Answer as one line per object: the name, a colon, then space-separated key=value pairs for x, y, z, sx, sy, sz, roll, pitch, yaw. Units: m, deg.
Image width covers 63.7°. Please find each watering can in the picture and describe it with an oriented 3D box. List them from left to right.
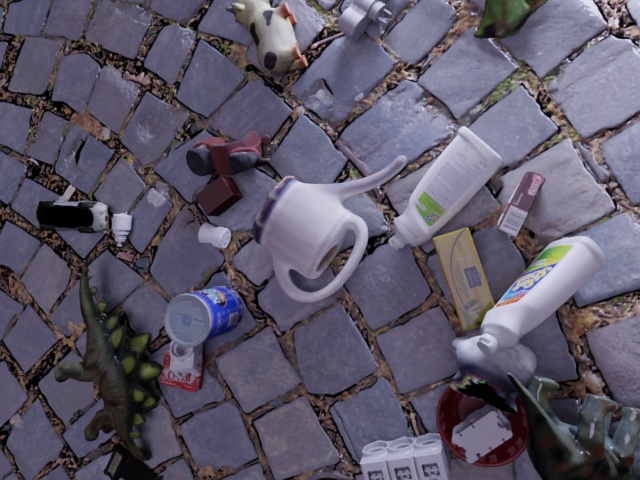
watering can: x=0.003 y=-0.050 z=0.999 sx=0.226 sy=0.104 sz=0.345 roll=33 pitch=99 yaw=16

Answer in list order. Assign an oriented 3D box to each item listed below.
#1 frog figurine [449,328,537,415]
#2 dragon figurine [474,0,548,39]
frog figurine: x=0.297 y=0.189 z=0.873 sx=0.137 sy=0.120 sz=0.163 roll=3 pitch=49 yaw=36
dragon figurine: x=0.302 y=-0.486 z=0.927 sx=0.408 sy=0.123 sz=0.242 roll=-10 pitch=95 yaw=26
